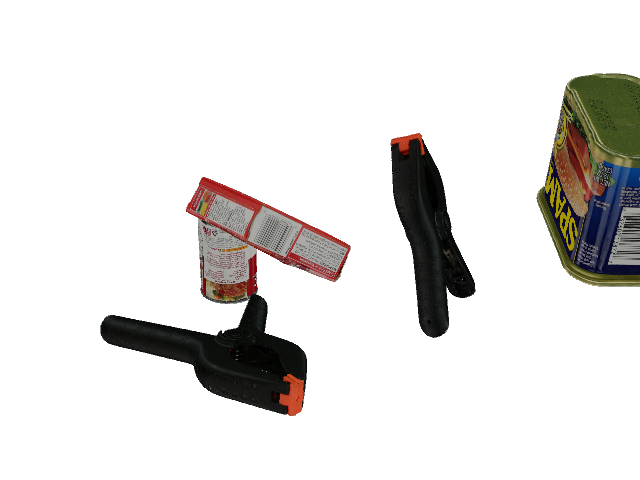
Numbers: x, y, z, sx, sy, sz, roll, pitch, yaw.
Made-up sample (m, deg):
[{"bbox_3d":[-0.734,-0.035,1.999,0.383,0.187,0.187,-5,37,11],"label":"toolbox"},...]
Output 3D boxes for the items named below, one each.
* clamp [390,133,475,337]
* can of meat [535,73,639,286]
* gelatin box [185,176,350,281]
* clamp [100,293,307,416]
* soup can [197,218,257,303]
[{"bbox_3d":[0.092,-0.003,0.921,0.039,0.171,0.120,-16,18,19],"label":"clamp"},{"bbox_3d":[0.167,-0.037,0.614,0.057,0.084,0.102,1,37,-4],"label":"can of meat"},{"bbox_3d":[-0.034,-0.007,0.716,0.089,0.030,0.073,26,0,-42],"label":"gelatin box"},{"bbox_3d":[-0.068,0.092,0.914,0.164,0.036,0.210,-11,22,-39],"label":"clamp"},{"bbox_3d":[-0.108,0.013,1.246,0.068,0.102,0.068,0,25,0],"label":"soup can"}]
